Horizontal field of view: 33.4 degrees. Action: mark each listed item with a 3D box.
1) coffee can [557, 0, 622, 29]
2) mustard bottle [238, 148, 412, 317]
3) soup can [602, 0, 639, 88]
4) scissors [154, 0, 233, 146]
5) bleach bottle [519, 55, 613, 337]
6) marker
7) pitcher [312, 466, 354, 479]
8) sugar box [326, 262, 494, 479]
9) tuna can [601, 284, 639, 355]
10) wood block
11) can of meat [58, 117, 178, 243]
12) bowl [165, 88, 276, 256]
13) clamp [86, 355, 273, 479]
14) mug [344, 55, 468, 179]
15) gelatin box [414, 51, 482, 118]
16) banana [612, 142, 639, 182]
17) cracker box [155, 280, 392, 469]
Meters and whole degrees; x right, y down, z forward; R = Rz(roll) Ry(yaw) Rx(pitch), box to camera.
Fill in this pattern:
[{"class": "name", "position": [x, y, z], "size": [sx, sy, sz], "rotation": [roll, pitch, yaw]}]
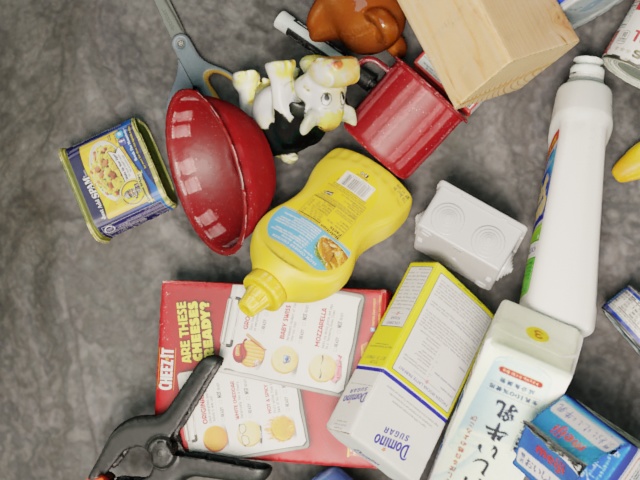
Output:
[{"class": "coffee can", "position": [0.217, -0.273, 0.975], "size": [0.103, 0.102, 0.140], "rotation": [-27, 82, 7]}, {"class": "mustard bottle", "position": [-0.006, 0.001, 0.970], "size": [0.096, 0.058, 0.191], "rotation": [36, 59, 15]}, {"class": "soup can", "position": [0.311, -0.193, 0.971], "size": [0.068, 0.068, 0.102], "rotation": [31, 92, 10]}, {"class": "scissors", "position": [-0.148, -0.178, 1.074], "size": [0.096, 0.016, 0.202], "rotation": [-42, 80, 4]}, {"class": "bleach bottle", "position": [0.228, -0.041, 0.969], "size": [0.068, 0.102, 0.251], "rotation": [8, 81, 6]}, {"class": "marker", "position": [0.007, -0.184, 1.046], "size": [0.121, 0.020, 0.020], "rotation": [37, 92, 10]}, {"class": "pitcher", "position": [0.068, 0.313, 0.943], "size": [0.243, 0.145, 0.149], "rotation": [41, 94, 13]}, {"class": "sugar box", "position": [0.083, 0.117, 0.950], "size": [0.093, 0.048, 0.176], "rotation": [41, 69, -27]}, {"class": "tuna can", "position": [0.290, 0.082, 0.946], "size": [0.034, 0.086, 0.086], "rotation": [-41, 81, 6]}, {"class": "wood block", "position": [0.126, -0.234, 0.947], "size": [0.090, 0.090, 0.206], "rotation": [-21, 80, -34]}, {"class": "can of meat", "position": [-0.197, -0.060, 1.054], "size": [0.084, 0.057, 0.102], "rotation": [-25, 82, 6]}, {"class": "bowl", "position": [-0.087, -0.069, 1.007], "size": [0.055, 0.162, 0.162], "rotation": [-18, 82, -28]}, {"class": "clamp", "position": [-0.128, 0.195, 0.963], "size": [0.171, 0.039, 0.120], "rotation": [-35, 76, 13]}, {"class": "mug", "position": [0.068, -0.119, 0.993], "size": [0.117, 0.093, 0.081], "rotation": [41, 98, -12]}, {"class": "gelatin box", "position": [0.144, -0.173, 1.017], "size": [0.073, 0.030, 0.089], "rotation": [44, 93, 8]}, {"class": "banana", "position": [0.369, -0.081, 0.969], "size": [0.198, 0.037, 0.069], "rotation": [5, 86, 10]}, {"class": "cracker box", "position": [-0.042, 0.123, 1.008], "size": [0.214, 0.072, 0.164], "rotation": [2, 86, 11]}]
